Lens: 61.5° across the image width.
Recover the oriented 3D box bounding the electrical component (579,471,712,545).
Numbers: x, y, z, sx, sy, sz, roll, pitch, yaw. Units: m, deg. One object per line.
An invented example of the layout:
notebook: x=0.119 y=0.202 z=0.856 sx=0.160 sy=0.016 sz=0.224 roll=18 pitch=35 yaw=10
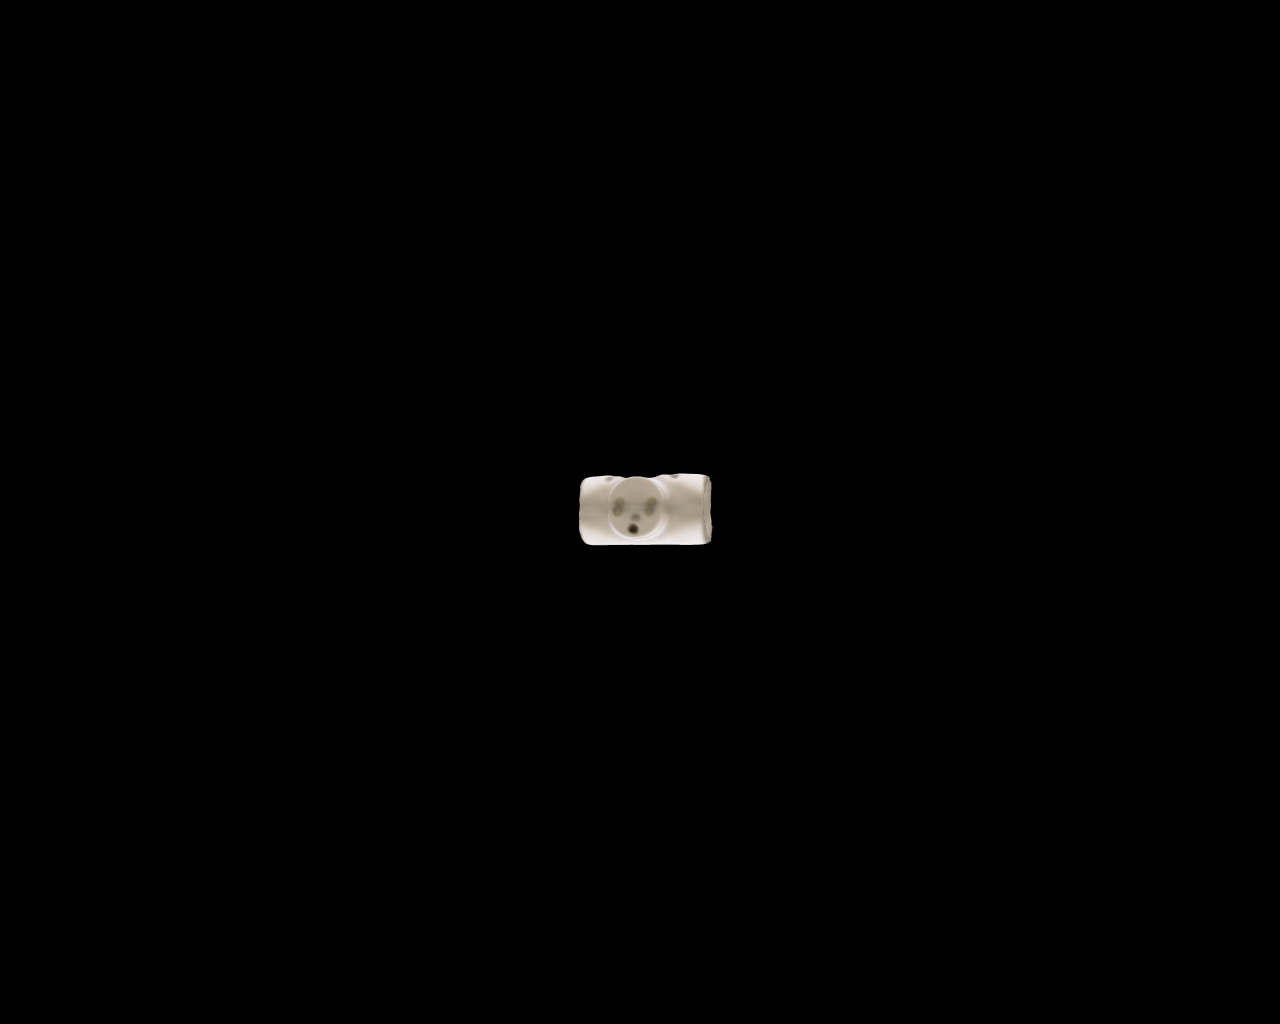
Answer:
electrical component: x=0.001 y=-0.003 z=0.650 sx=0.077 sy=0.044 sz=0.079 roll=-1 pitch=-3 yaw=11
